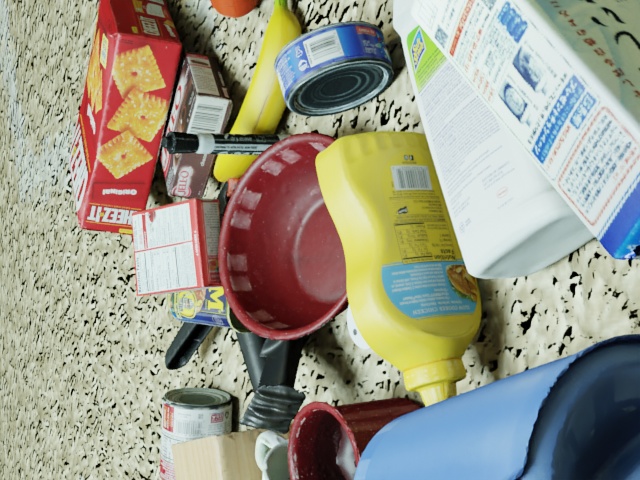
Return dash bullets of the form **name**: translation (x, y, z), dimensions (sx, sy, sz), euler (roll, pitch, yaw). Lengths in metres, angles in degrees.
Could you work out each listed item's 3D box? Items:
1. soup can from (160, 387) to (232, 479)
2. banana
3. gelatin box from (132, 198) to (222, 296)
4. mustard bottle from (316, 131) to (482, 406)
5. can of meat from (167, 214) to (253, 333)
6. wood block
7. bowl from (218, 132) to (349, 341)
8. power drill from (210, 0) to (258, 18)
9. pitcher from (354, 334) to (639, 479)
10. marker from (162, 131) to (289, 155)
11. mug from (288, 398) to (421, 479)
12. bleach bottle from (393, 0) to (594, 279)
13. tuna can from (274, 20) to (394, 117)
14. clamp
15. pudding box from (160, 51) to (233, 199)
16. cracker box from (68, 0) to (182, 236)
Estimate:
- **soup can**: translation (-0.119, 0.199, 1.021), dimensions (0.069, 0.068, 0.102), euler (13, 102, 55)
- **banana**: translation (-0.052, -0.120, 0.937), dimensions (0.069, 0.037, 0.198), euler (-99, 28, -56)
- **gelatin box**: translation (-0.119, 0.007, 0.894), dimensions (0.089, 0.030, 0.073), euler (-10, 84, 42)
- **mustard bottle**: translation (0.061, 0.024, 0.718), dimensions (0.058, 0.096, 0.191), euler (-31, 66, 50)
- **can of meat**: translation (-0.085, 0.025, 0.921), dimensions (0.084, 0.057, 0.102), euler (3, 91, 41)
- **wood block**: translation (-0.056, 0.268, 0.912), dimensions (0.090, 0.090, 0.206), euler (-25, 71, 54)
- **bowl**: translation (-0.005, 0.001, 0.829), dimensions (0.162, 0.055, 0.162), euler (-14, 70, 40)
- **power drill**: translation (-0.090, -0.304, 0.898), dimensions (0.184, 0.057, 0.187), euler (90, 174, -75)
- **pitcher**: translation (0.118, 0.133, 0.568), dimensions (0.145, 0.149, 0.243), euler (-58, 9, -23)
- **marker**: translation (-0.076, -0.080, 0.893), dimensions (0.020, 0.120, 0.020), euler (5, 96, 56)
- **mug**: translation (0.028, 0.156, 0.787), dimensions (0.117, 0.081, 0.093), euler (23, 110, 53)
- **bleach bottle**: translation (0.103, -0.107, 0.680), dimensions (0.103, 0.067, 0.251), euler (-42, 56, 48)
- **tuna can**: translation (0.011, -0.126, 0.793), dimensions (0.086, 0.085, 0.034), euler (-39, 62, 50)
- **clamp**: translation (-0.075, 0.050, 0.973), dimensions (0.165, 0.036, 0.210), euler (24, 108, 43)
- **pudding box**: translation (-0.121, -0.108, 1.016), dimensions (0.090, 0.039, 0.114), euler (-112, 38, -51)
- **cracker box**: translation (-0.205, -0.137, 1.095), dimensions (0.164, 0.072, 0.214), euler (-115, 38, -55)
